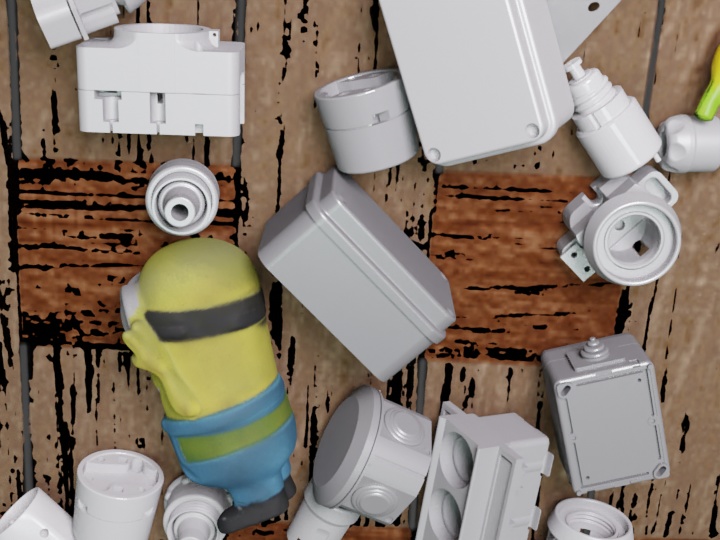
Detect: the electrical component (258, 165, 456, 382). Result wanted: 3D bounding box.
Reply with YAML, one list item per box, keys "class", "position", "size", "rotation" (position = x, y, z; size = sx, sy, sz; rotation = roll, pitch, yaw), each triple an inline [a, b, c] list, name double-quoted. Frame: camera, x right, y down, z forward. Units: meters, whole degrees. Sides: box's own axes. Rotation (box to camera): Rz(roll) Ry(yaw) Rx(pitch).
- class: "electrical component"
  position: [0.000, 0.000, 0.642]
  size: [0.057, 0.078, 0.113]
  rotation: [-41, 105, 14]

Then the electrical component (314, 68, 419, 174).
- class: "electrical component"
  position: [0.006, -0.086, 0.626]
  size: [0.055, 0.055, 0.047]
  rotation: [-14, 112, 3]

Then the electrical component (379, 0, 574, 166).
- class: "electrical component"
  position: [0.064, -0.121, 0.595]
  size: [0.078, 0.057, 0.113]
  rotation: [-11, 103, 30]

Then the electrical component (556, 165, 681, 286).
- class: "electrical component"
  position: [0.160, -0.024, 0.650]
  size: [0.078, 0.057, 0.058]
  rotation: [-42, 105, 11]

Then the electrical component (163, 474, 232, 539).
- class: "electrical component"
  position: [-0.107, 0.165, 0.702]
  size: [0.048, 0.062, 0.048]
  rotation: [-1, 109, -2]

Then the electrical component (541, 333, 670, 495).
- class: "electrical component"
  position: [0.153, 0.083, 0.683]
  size: [0.062, 0.061, 0.096]
  rotation: [-13, 108, 3]

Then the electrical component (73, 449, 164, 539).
- class: "electrical component"
  position: [-0.159, 0.152, 0.701]
  size: [0.055, 0.055, 0.047]
  rotation: [12, 111, -6]

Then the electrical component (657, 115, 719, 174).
- class: "electrical component"
  position: [0.212, -0.076, 0.646]
  size: [0.061, 0.035, 0.035]
  rotation: [-1, 109, -4]

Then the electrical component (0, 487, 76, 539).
- class: "electrical component"
  position: [-0.215, 0.197, 0.719]
  size: [0.079, 0.044, 0.077]
  rotation: [-39, 106, 11]

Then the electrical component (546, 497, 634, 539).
- class: "electrical component"
  position: [0.151, 0.190, 0.721]
  size: [0.078, 0.058, 0.057]
  rotation: [10, 109, 3]

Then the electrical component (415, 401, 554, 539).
- class: "electrical component"
  position: [0.078, 0.156, 0.701]
  size: [0.063, 0.079, 0.121]
  rotation: [-2, 111, -31]

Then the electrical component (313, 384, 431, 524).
- class: "electrical component"
  position: [0.007, 0.117, 0.681]
  size: [0.051, 0.080, 0.080]
  rotation: [25, 106, -15]

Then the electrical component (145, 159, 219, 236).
- class: "electrical component"
  position: [-0.105, -0.041, 0.632]
  size: [0.043, 0.062, 0.043]
  rotation: [-2, 106, -6]

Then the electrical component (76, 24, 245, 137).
- class: "electrical component"
  position: [-0.112, -0.110, 0.615]
  size: [0.089, 0.050, 0.055]
  rotation: [2, 109, -2]

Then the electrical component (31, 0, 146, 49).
- class: "electrical component"
  position: [-0.153, -0.162, 0.588]
  size: [0.057, 0.078, 0.058]
  rotation: [-21, 148, -7]

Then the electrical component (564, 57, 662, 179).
- class: "electrical component"
  position: [0.145, -0.090, 0.636]
  size: [0.040, 0.040, 0.078]
  rotation: [-34, 106, 9]

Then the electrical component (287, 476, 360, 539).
- class: "electrical component"
  position: [-0.024, 0.164, 0.717]
  size: [0.040, 0.040, 0.046]
  rotation: [24, 112, -10]
